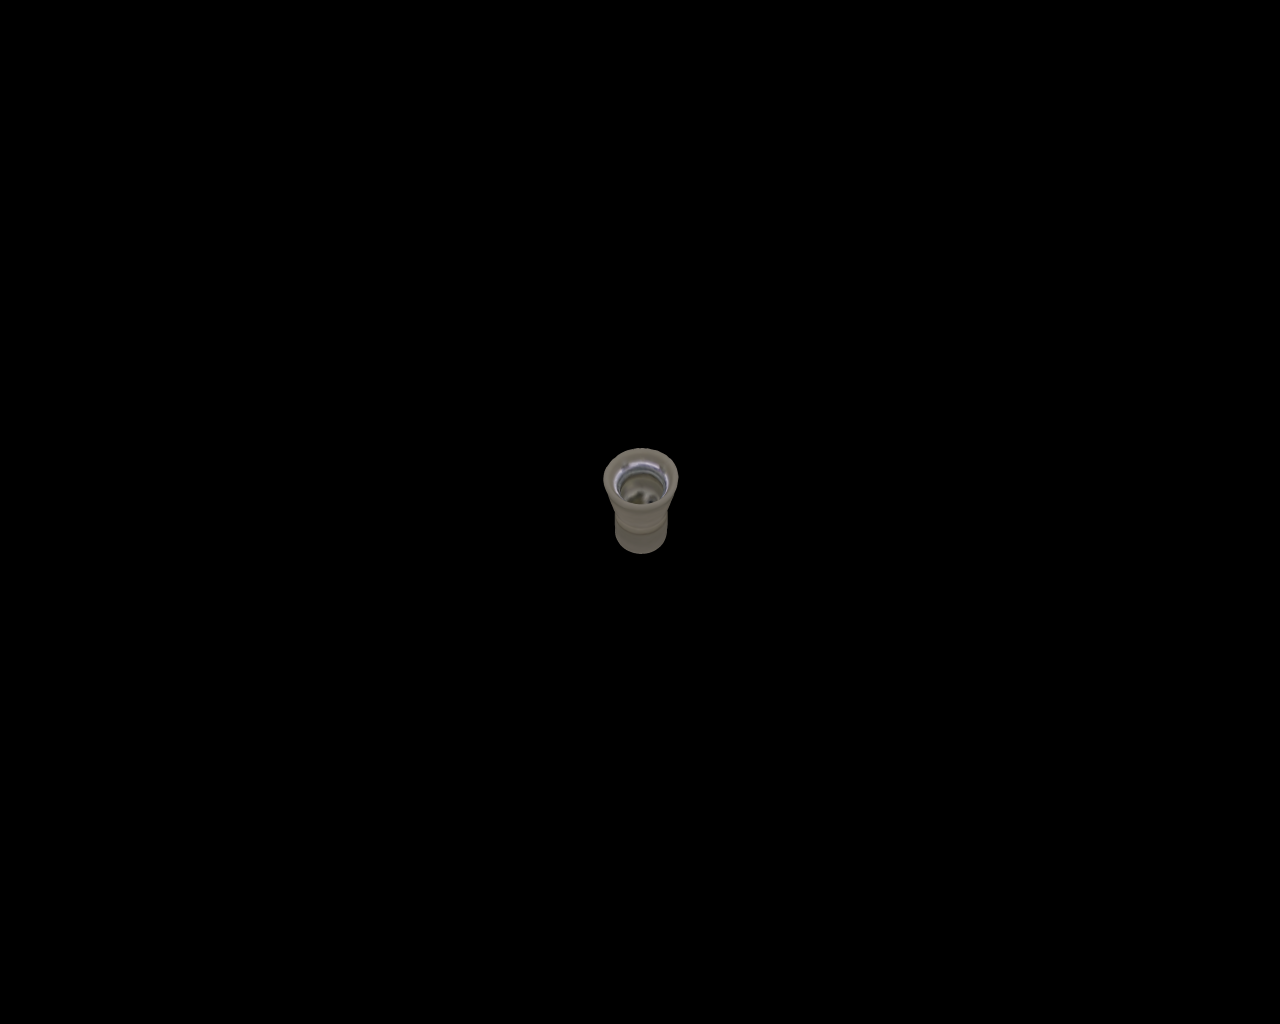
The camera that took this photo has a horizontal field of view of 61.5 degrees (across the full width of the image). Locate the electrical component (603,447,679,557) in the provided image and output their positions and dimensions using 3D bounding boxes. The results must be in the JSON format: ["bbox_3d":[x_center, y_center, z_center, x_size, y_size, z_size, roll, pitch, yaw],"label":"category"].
[{"bbox_3d":[0.001,-0.003,0.650,0.044,0.044,0.065,0,-35,0],"label":"electrical component"}]
